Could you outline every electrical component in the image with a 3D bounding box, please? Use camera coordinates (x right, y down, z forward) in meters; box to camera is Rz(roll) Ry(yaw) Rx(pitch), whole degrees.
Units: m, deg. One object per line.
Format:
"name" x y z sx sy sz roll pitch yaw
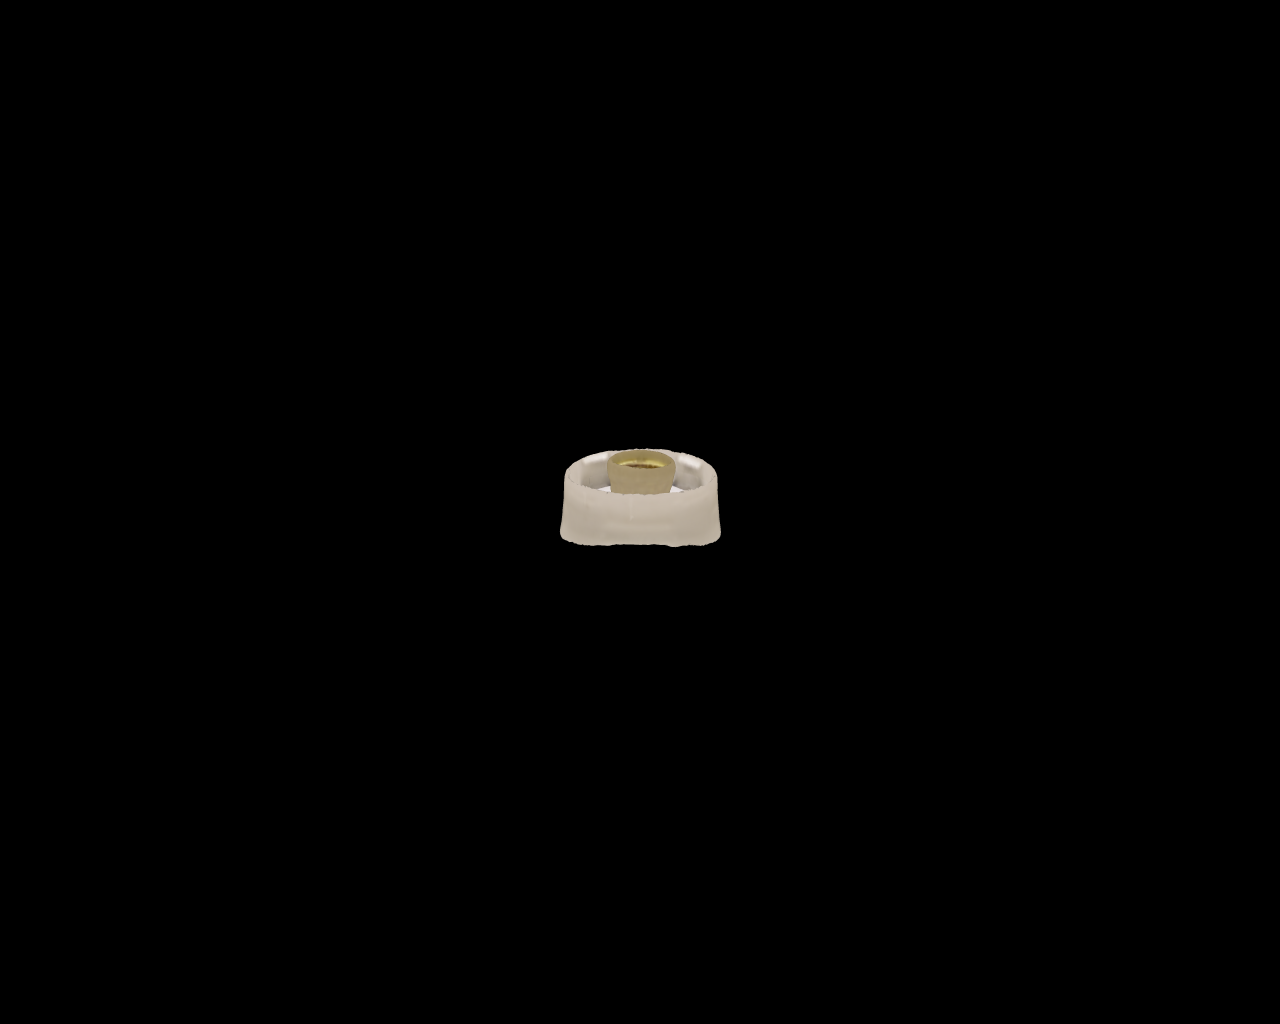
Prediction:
"electrical component" 0.001 -0.003 0.650 0.099 0.064 0.099 0 21 0
